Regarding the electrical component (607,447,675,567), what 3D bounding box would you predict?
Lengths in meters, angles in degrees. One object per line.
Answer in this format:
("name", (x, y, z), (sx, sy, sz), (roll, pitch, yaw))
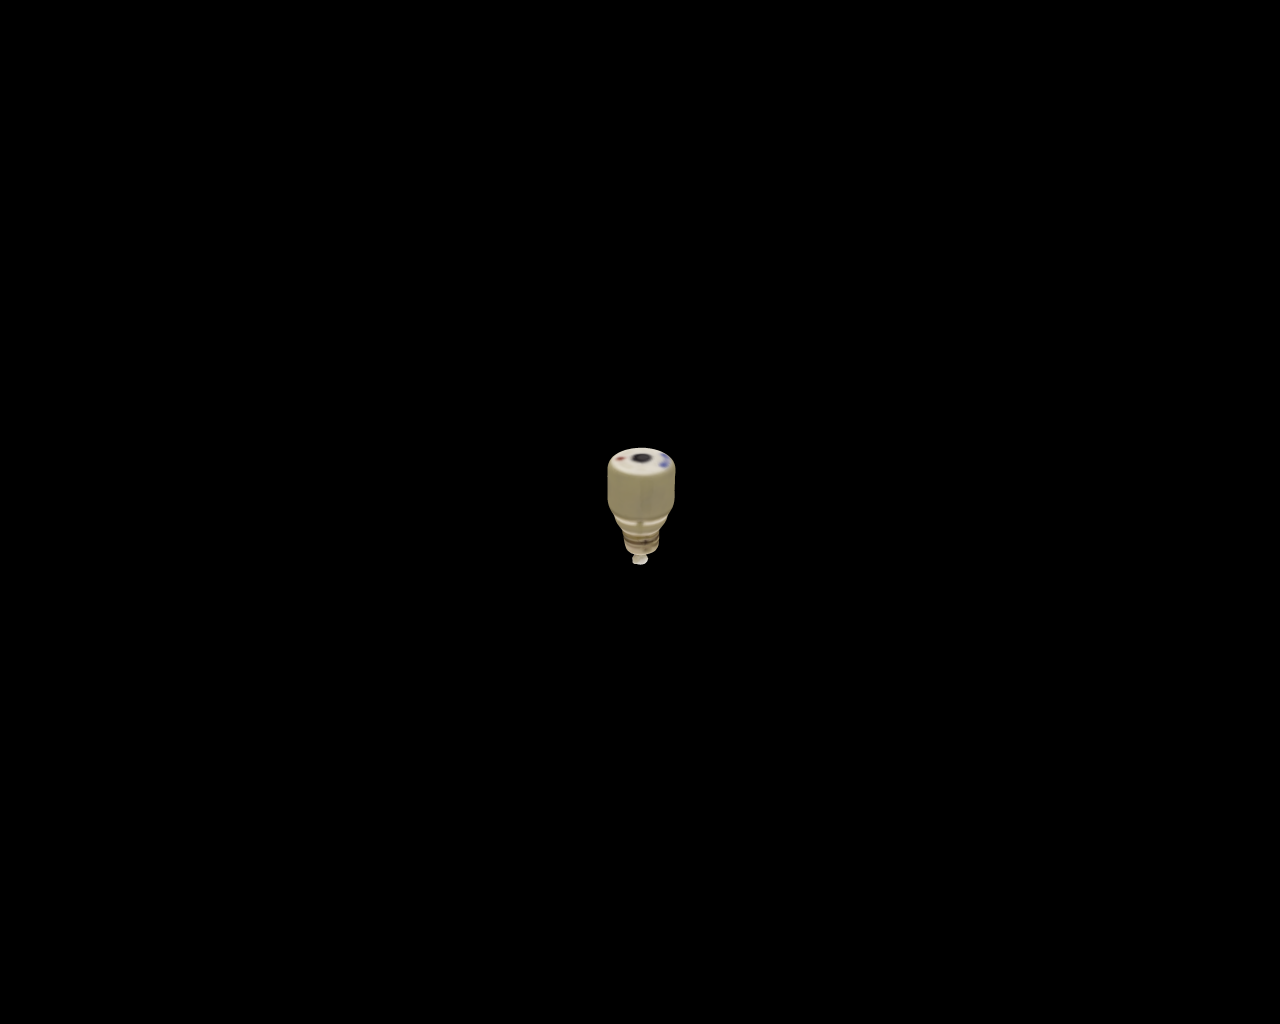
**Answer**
("electrical component", (0.001, -0.003, 0.650), (0.040, 0.078, 0.040), (0, 29, 0))
